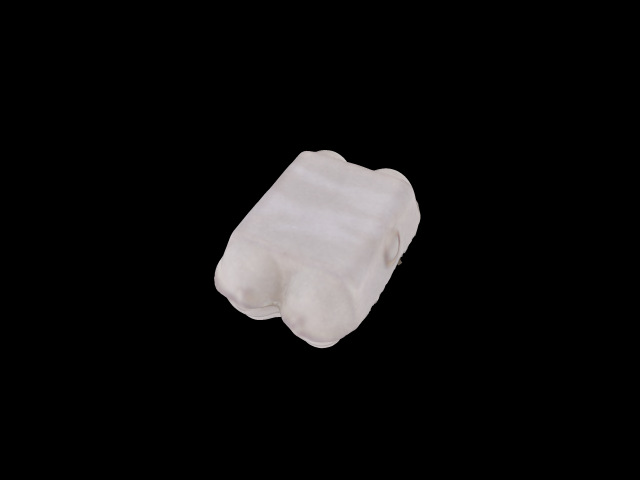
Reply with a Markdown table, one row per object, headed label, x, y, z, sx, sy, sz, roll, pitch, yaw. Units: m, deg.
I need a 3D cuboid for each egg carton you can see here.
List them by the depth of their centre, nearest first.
| label | x | y | z | sx | sy | sz | roll | pitch | yaw |
| --- | --- | --- | --- | --- | --- | --- | --- | --- | --- |
| egg carton | 0.004 | 0.001 | 0.400 | 0.107 | 0.069 | 0.150 | 20 | 50 | 18 |
